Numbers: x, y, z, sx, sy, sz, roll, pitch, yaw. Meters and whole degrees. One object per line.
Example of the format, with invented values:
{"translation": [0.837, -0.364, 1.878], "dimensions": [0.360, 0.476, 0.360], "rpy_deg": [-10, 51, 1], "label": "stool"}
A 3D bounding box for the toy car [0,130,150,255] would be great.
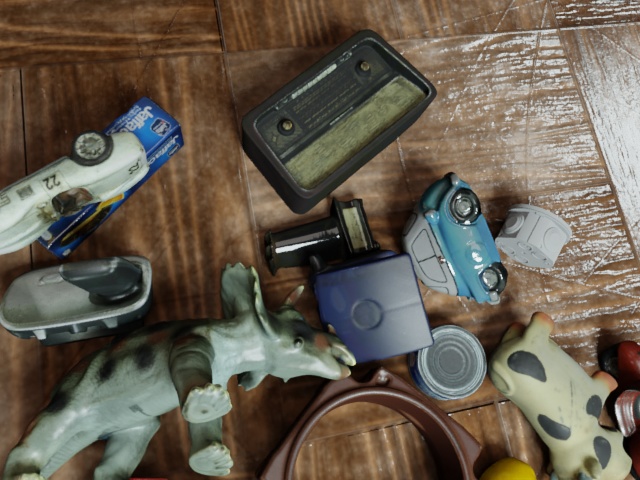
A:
{"translation": [-0.265, -0.044, 0.530], "dimensions": [0.202, 0.073, 0.056], "rpy_deg": [-34, 84, -16], "label": "toy car"}

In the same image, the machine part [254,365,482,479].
{"translation": [0.052, 0.247, 0.544], "dimensions": [0.201, 0.087, 0.201], "rpy_deg": [38, 68, 10], "label": "machine part"}

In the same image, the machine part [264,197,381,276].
{"translation": [-0.001, -0.002, 0.645], "dimensions": [0.139, 0.039, 0.084], "rpy_deg": [-18, 86, -15], "label": "machine part"}

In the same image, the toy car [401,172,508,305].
{"translation": [0.151, 0.007, 0.641], "dimensions": [0.103, 0.109, 0.161], "rpy_deg": [-20, 89, 10], "label": "toy car"}

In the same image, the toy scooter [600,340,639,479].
{"translation": [0.390, 0.200, 0.596], "dimensions": [0.075, 0.135, 0.184], "rpy_deg": [-11, 78, -13], "label": "toy scooter"}

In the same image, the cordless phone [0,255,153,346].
{"translation": [-0.242, 0.050, 0.516], "dimensions": [0.147, 0.184, 0.088], "rpy_deg": [-8, 80, -11], "label": "cordless phone"}

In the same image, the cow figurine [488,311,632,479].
{"translation": [0.271, 0.194, 0.607], "dimensions": [0.127, 0.085, 0.195], "rpy_deg": [-42, 86, -23], "label": "cow figurine"}

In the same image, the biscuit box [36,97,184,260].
{"translation": [-0.246, -0.073, 0.613], "dimensions": [0.059, 0.063, 0.202], "rpy_deg": [40, 73, 2], "label": "biscuit box"}

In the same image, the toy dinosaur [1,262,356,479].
{"translation": [-0.174, 0.145, 0.529], "dimensions": [0.405, 0.192, 0.131], "rpy_deg": [-20, 122, 5], "label": "toy dinosaur"}

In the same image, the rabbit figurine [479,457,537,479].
{"translation": [0.212, 0.323, 0.561], "dimensions": [0.162, 0.121, 0.173], "rpy_deg": [-18, 63, -4], "label": "rabbit figurine"}

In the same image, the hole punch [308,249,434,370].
{"translation": [0.057, 0.074, 0.595], "dimensions": [0.116, 0.092, 0.142], "rpy_deg": [-17, 96, -11], "label": "hole punch"}

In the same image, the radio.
{"translation": [0.020, -0.151, 0.671], "dimensions": [0.229, 0.073, 0.131], "rpy_deg": [-40, 84, -18], "label": "radio"}
